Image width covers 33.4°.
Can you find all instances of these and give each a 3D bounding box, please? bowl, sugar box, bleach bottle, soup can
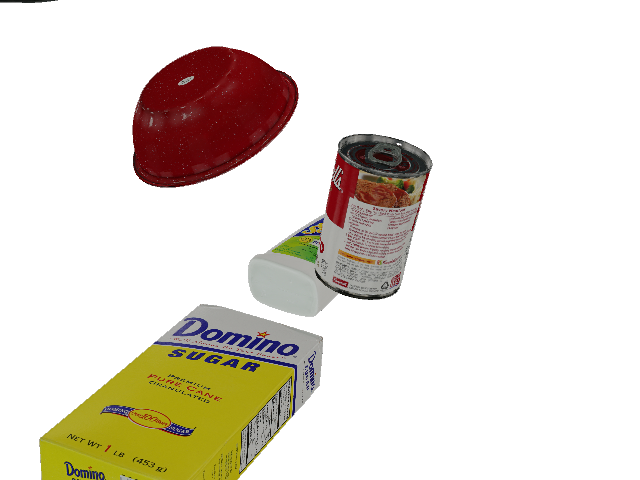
[{"bbox_3d":[-0.103,-0.118,0.919,0.162,0.055,0.162,-19,37,15],"label":"bowl"},{"bbox_3d":[-0.075,0.100,0.635,0.093,0.048,0.176,14,30,20],"label":"sugar box"},{"bbox_3d":[0.020,0.001,1.329,0.103,0.068,0.250,16,36,27],"label":"bleach bottle"},{"bbox_3d":[0.037,-0.017,0.771,0.068,0.102,0.068,9,27,-5],"label":"soup can"}]

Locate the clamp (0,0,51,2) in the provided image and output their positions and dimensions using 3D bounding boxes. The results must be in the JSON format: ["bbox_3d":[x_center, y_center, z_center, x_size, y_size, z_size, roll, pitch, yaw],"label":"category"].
[{"bbox_3d":[-0.130,-0.159,0.582,0.171,0.039,0.120,-11,25,-26],"label":"clamp"}]
